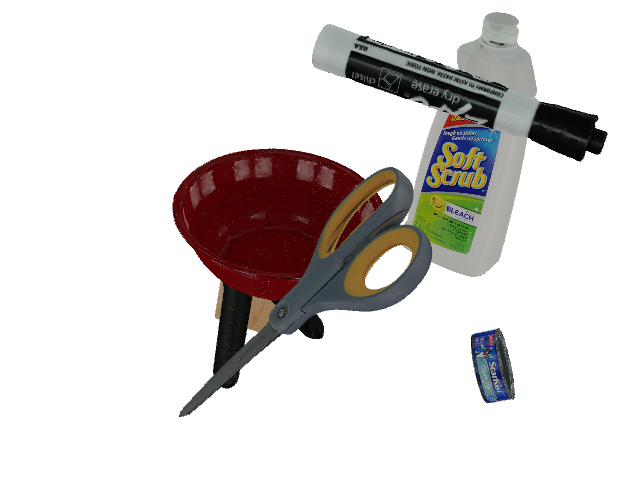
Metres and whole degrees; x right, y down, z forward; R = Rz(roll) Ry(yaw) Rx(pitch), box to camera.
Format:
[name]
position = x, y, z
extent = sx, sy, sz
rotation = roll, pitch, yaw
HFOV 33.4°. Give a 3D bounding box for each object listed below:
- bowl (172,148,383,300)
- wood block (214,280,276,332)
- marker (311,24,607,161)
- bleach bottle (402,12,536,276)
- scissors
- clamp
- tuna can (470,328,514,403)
[bowl]
position = -0.032, -0.004, 0.817
extent = 0.162, 0.055, 0.162
rotation = 4, 38, -3
[wood block]
position = -0.065, 0.004, 1.363
extent = 0.090, 0.206, 0.090
rotation = 17, 22, 13
[marker]
position = 0.055, -0.059, 0.426
extent = 0.121, 0.020, 0.020
rotation = 21, 5, 13
[bleach bottle]
position = 0.139, -0.091, 0.985
extent = 0.103, 0.251, 0.068
rotation = 26, 41, 26
[scissors]
position = -0.006, 0.047, 0.615
extent = 0.016, 0.202, 0.096
rotation = 33, 6, -37
[clamp]
position = -0.063, 0.025, 1.042
extent = 0.036, 0.210, 0.164
rotation = -11, 0, 35
[tuna can]
position = 0.205, 0.149, 1.269
extent = 0.034, 0.086, 0.086
rotation = -13, -3, 15
